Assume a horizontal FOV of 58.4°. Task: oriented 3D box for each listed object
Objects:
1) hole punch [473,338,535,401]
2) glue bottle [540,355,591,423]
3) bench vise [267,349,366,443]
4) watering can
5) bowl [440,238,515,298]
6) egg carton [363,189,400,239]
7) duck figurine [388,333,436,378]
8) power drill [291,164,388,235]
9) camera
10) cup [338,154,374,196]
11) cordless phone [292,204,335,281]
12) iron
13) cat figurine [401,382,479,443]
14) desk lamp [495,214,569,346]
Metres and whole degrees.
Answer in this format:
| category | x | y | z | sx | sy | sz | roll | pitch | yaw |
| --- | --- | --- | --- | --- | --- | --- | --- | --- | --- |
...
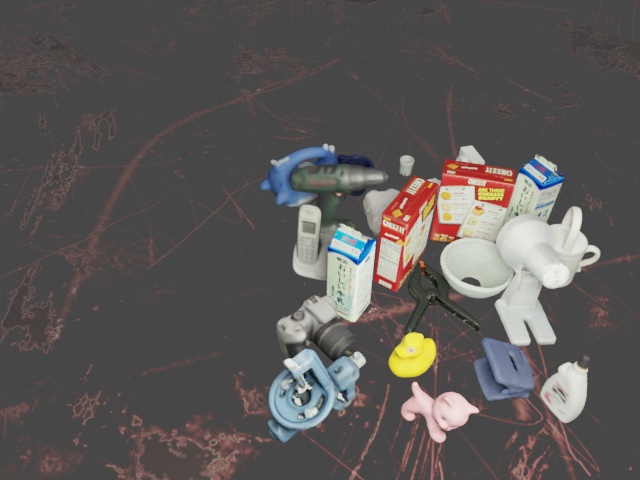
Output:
| category | x | y | z | sx | sy | sz | roll | pitch | yaw |
| --- | --- | --- | --- | --- | --- | --- | --- | --- | --- |
| hole punch | 0.365 | 0.249 | 1.125 | 0.101 | 0.091 | 0.108 | -4 | 44 | -6 |
| glue bottle | 0.461 | 0.263 | 1.054 | 0.037 | 0.173 | 0.078 | -21 | 48 | -21 |
| bench vise | -0.012 | 0.243 | 1.027 | 0.121 | 0.220 | 0.208 | 26 | 49 | 23 |
| watering can | 0.545 | 0.009 | 1.304 | 0.173 | 0.194 | 0.101 | -2 | 44 | -3 |
| bowl | 0.354 | 0.076 | 1.315 | 0.167 | 0.075 | 0.167 | 1 | 44 | -1 |
| egg carton | 0.169 | -0.069 | 1.464 | 0.107 | 0.069 | 0.150 | -6 | 45 | -7 |
| duck figurine | 0.189 | 0.220 | 1.153 | 0.105 | 0.086 | 0.077 | -21 | 48 | -22 |
| power drill | 0.044 | -0.099 | 1.391 | 0.229 | 0.208 | 0.075 | 8 | 44 | 7 |
| camera | 0.002 | 0.190 | 1.168 | 0.143 | 0.101 | 0.136 | -29 | 52 | -28 |
| cup | 0.088 | -0.174 | 1.551 | 0.092 | 0.095 | 0.117 | -32 | 53 | -30 |
| cordless phone | 0.012 | 0.005 | 1.300 | 0.147 | 0.185 | 0.094 | 8 | 44 | 7 |
| iron | -0.030 | -0.193 | 1.534 | 0.259 | 0.141 | 0.118 | -26 | 50 | -26 |
| cat figurine | 0.217 | 0.304 | 1.044 | 0.127 | 0.118 | 0.067 | 30 | 51 | 26 |
| desk lamp | 0.449 | 0.081 | 1.213 | 0.118 | 0.214 | 0.203 | -4 | 44 | -5 |
